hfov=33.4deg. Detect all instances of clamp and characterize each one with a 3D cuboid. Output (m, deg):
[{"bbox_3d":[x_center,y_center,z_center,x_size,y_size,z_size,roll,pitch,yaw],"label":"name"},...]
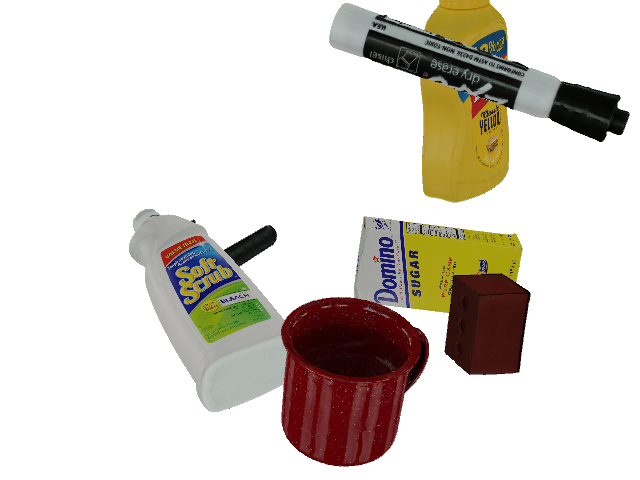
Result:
[{"bbox_3d":[-0.122,0.030,1.248,0.120,0.039,0.171,-6,38,18],"label":"clamp"}]

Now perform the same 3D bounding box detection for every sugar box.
[{"bbox_3d":[0.129,0.032,1.194,0.176,0.093,0.048,5,22,-2],"label":"sugar box"}]

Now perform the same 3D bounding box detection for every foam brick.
[{"bbox_3d":[0.147,0.073,0.945,0.051,0.078,0.053,-3,19,-20],"label":"foam brick"}]

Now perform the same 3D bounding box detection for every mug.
[{"bbox_3d":[0.026,0.095,0.731,0.117,0.081,0.093,-18,39,-34],"label":"mug"}]

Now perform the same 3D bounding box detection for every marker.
[{"bbox_3d":[0.062,-0.066,0.420,0.121,0.020,0.020,22,5,13],"label":"marker"}]

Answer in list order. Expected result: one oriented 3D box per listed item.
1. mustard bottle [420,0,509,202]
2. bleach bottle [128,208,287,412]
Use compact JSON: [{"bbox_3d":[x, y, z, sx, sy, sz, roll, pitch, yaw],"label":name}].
[{"bbox_3d":[0.121,-0.135,0.888,0.058,0.192,0.096,17,33,38],"label":"mustard bottle"},{"bbox_3d":[-0.121,0.049,1.007,0.102,0.068,0.251,-19,42,-25],"label":"bleach bottle"}]
